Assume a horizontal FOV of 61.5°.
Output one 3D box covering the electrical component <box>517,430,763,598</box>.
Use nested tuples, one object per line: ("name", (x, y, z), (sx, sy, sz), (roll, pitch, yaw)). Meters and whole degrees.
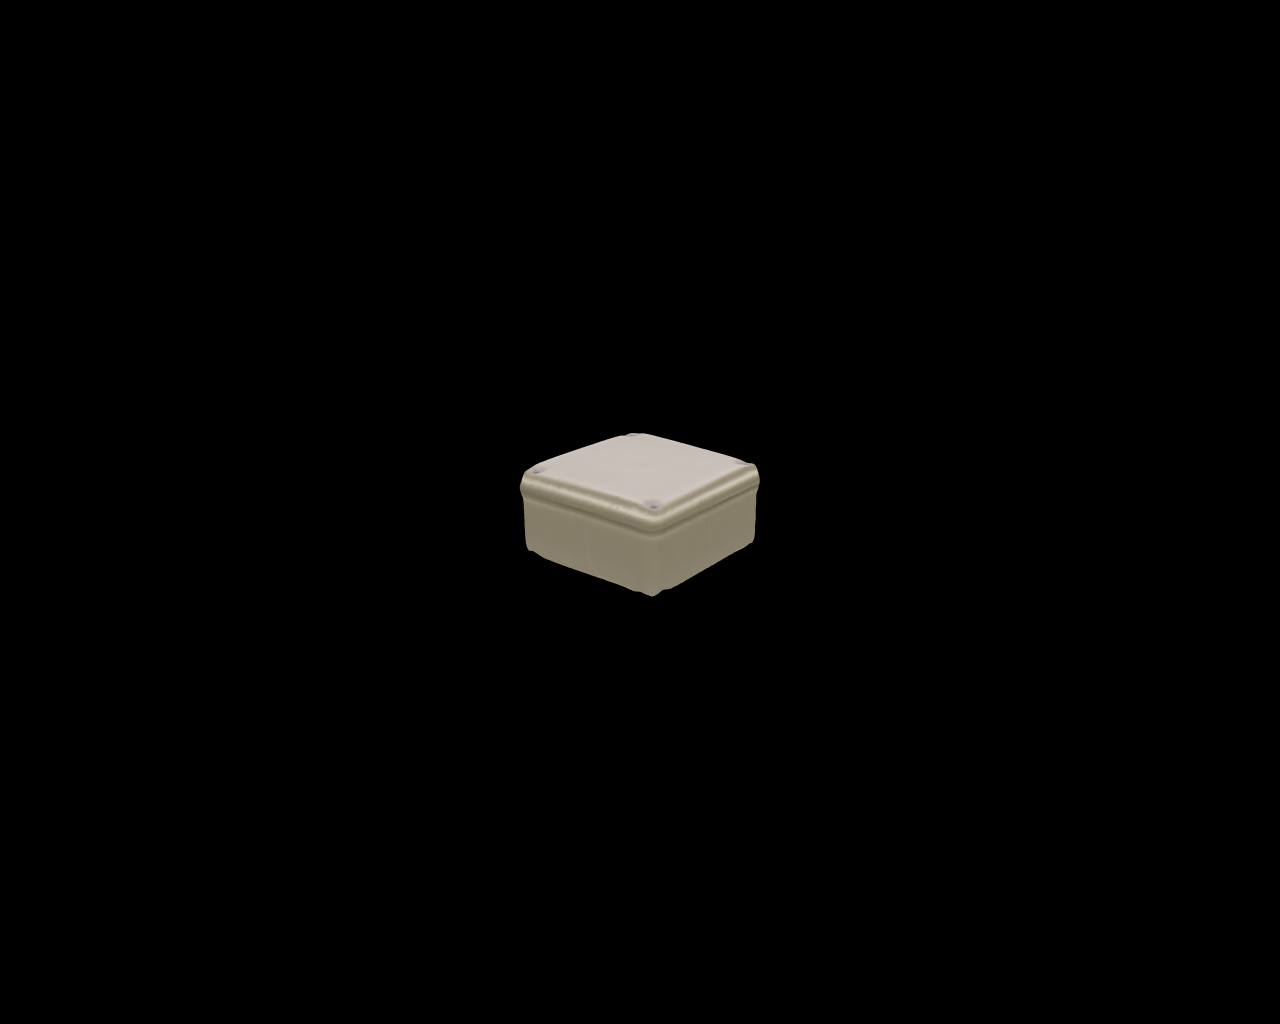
("electrical component", (0.001, -0.003, 0.650), (0.109, 0.056, 0.109), (17, 28, 37))
